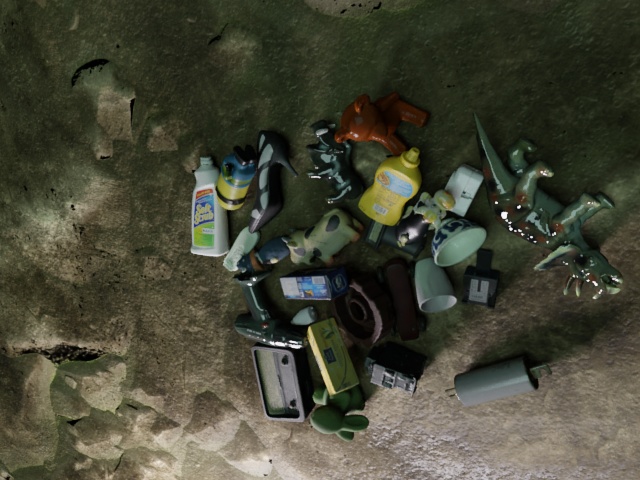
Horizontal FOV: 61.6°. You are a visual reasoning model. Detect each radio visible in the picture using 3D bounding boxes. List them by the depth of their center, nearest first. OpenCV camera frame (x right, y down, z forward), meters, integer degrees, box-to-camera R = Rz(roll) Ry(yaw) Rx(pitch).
[{"bbox_3d":[-0.097,0.376,1.455,0.131,0.073,0.229,-1,109,26],"label":"radio"}]

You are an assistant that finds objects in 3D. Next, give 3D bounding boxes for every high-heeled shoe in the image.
[{"bbox_3d":[-0.146,-0.137,1.292,0.145,0.086,0.248,48,121,13],"label":"high-heeled shoe"}]

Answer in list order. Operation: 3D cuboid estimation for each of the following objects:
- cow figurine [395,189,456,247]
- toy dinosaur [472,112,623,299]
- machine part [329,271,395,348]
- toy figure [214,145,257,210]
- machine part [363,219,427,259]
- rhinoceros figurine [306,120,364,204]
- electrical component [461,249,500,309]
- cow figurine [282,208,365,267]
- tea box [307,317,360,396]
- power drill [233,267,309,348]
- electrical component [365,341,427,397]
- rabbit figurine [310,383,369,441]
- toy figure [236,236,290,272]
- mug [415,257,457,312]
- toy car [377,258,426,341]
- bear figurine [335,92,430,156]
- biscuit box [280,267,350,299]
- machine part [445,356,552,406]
[{"bbox_3d":[0.210,-0.043,1.109,0.068,0.098,0.167,42,157,2],"label":"cow figurine"},{"bbox_3d":[0.413,-0.060,1.043,0.405,0.131,0.192,41,120,13],"label":"toy dinosaur"},{"bbox_3d":[0.098,0.161,1.259,0.180,0.056,0.179,30,130,42],"label":"machine part"},{"bbox_3d":[-0.200,-0.144,1.269,0.082,0.089,0.180,9,147,-24],"label":"toy figure"},{"bbox_3d":[0.169,-0.004,1.216,0.139,0.039,0.084,23,108,18],"label":"machine part"},{"bbox_3d":[0.029,-0.173,1.196,0.112,0.073,0.190,-25,97,31],"label":"rhinoceros figurine"},{"bbox_3d":[0.349,0.084,1.156,0.075,0.048,0.119,12,118,20],"label":"electrical component"},{"bbox_3d":[-0.003,-0.004,1.267,0.127,0.085,0.195,45,123,-3],"label":"cow figurine"},{"bbox_3d":[0.029,0.285,1.311,0.098,0.068,0.169,104,144,-67],"label":"tea box"},{"bbox_3d":[-0.137,0.175,1.388,0.232,0.086,0.207,-3,112,39],"label":"power drill"},{"bbox_3d":[0.177,0.301,1.279,0.134,0.115,0.058,17,113,16],"label":"electrical component"},{"bbox_3d":[0.038,0.435,1.359,0.159,0.170,0.121,43,121,5],"label":"rabbit figurine"},{"bbox_3d":[-0.141,0.041,1.352,0.154,0.064,0.057,-27,113,21],"label":"toy figure"},{"bbox_3d":[0.254,0.098,1.183,0.081,0.109,0.107,-23,56,24],"label":"mug"},{"bbox_3d":[0.191,0.137,1.248,0.089,0.053,0.202,-13,104,8],"label":"toy car"},{"bbox_3d":[0.122,-0.227,1.063,0.132,0.196,0.120,36,116,7],"label":"bear figurine"},{"bbox_3d":[-0.015,0.103,1.275,0.203,0.063,0.059,-8,99,54],"label":"biscuit box"},{"bbox_3d":[0.394,0.317,1.207,0.243,0.079,0.079,-26,97,31],"label":"machine part"}]
